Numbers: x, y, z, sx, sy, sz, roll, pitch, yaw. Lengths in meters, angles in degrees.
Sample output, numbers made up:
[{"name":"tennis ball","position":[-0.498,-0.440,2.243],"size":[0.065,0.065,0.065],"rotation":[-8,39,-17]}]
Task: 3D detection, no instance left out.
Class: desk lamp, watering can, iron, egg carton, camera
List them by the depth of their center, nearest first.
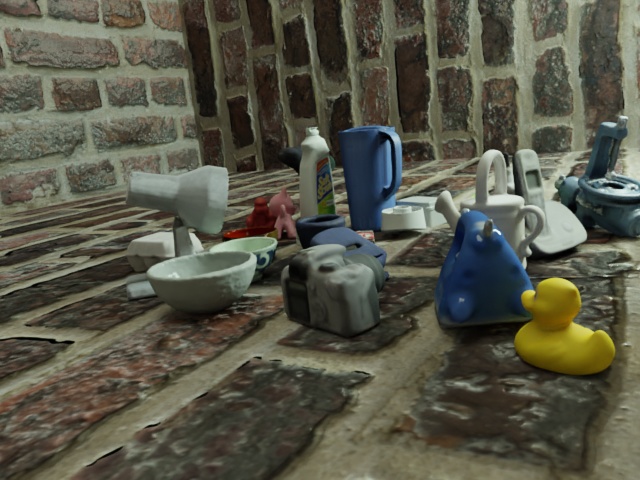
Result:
[{"name":"iron","position":[0.203,0.022,0.756],"size":[0.118,0.141,0.258],"rotation":[-5,12,5]},{"name":"camera","position":[0.034,0.055,0.784],"size":[0.137,0.101,0.142],"rotation":[-15,15,-37]},{"name":"watering can","position":[0.268,-0.046,0.920],"size":[0.172,0.194,0.101],"rotation":[-2,13,19]},{"name":"desk lamp","position":[-0.254,-0.022,1.016],"size":[0.203,0.214,0.117],"rotation":[-10,13,-19]},{"name":"egg carton","position":[-0.316,0.026,1.173],"size":[0.149,0.069,0.107],"rotation":[1,14,30]}]

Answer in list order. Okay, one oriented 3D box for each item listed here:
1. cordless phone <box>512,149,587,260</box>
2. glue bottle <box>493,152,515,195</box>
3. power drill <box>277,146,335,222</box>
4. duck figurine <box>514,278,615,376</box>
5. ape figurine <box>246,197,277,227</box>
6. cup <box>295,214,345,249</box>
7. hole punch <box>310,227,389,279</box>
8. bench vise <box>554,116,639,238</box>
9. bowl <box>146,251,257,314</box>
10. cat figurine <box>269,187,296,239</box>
[{"name":"cordless phone","position":[0.385,-0.067,0.986],"size":[0.148,0.185,0.093],"rotation":[-14,15,-35]},{"name":"glue bottle","position":[0.354,-0.079,1.085],"size":[0.037,0.173,0.078],"rotation":[-10,13,-20]},{"name":"power drill","position":[-0.029,-0.149,1.523],"size":[0.075,0.208,0.230],"rotation":[1,14,30]},{"name":"duck figurine","position":[0.246,0.083,0.583],"size":[0.078,0.086,0.104],"rotation":[-12,13,-28]},{"name":"ape figurine","position":[-0.149,-0.063,1.457],"size":[0.077,0.092,0.076],"rotation":[-4,12,10]},{"name":"cup","position":[0.010,0.004,1.054],"size":[0.091,0.095,0.118],"rotation":[0,13,25]},{"name":"hole punch","position":[0.050,0.028,0.926],"size":[0.100,0.091,0.109],"rotation":[4,15,39]},{"name":"bench vise","position":[0.521,-0.122,1.091],"size":[0.122,0.220,0.206],"rotation":[-14,15,-35]},{"name":"bowl","position":[-0.176,0.070,0.880],"size":[0.167,0.075,0.167],"rotation":[-6,12,1]},{"name":"cat figurine","position":[-0.090,-0.068,1.390],"size":[0.067,0.118,0.127],"rotation":[-6,12,-2]}]
